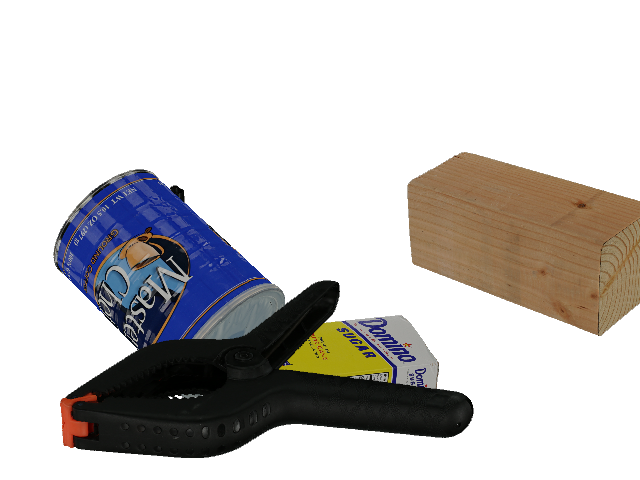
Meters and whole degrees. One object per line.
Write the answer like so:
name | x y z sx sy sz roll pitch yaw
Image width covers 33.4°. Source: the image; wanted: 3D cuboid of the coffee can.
coffee can | -0.110 0.030 0.778 0.140 0.103 0.102 42 17 20

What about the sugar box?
sugar box | 0.008 0.111 0.956 0.176 0.048 0.093 -7 27 -15

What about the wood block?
wood block | 0.186 -0.004 0.961 0.090 0.090 0.206 -29 36 -36

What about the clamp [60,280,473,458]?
clamp | -0.042 0.075 0.601 0.209 0.036 0.165 -7 25 -19

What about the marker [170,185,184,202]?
marker | -0.153 -0.004 1.183 0.020 0.121 0.020 -5 27 2
